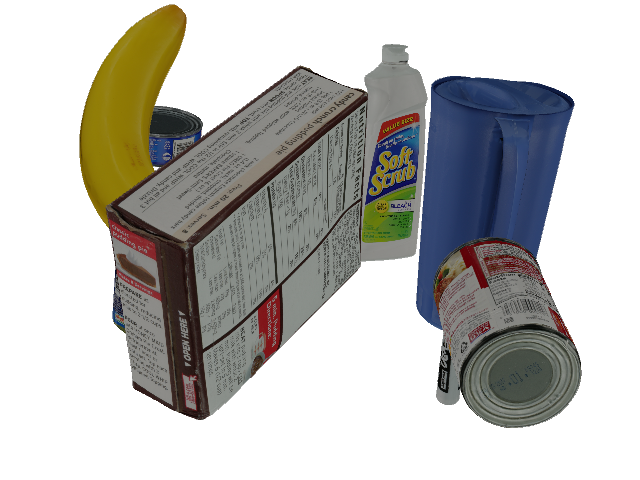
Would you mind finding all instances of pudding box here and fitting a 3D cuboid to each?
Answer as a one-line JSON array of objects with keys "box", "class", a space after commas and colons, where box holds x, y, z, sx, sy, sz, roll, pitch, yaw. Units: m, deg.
[{"box": [-0.026, 0.000, 0.403, 0.039, 0.090, 0.113, 22, 45, 25], "class": "pudding box"}]

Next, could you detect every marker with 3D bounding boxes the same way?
[{"box": [0.102, 0.082, 0.821, 0.020, 0.121, 0.020, 0, 42, 0], "class": "marker"}]

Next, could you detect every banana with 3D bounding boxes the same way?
[{"box": [-0.099, -0.061, 0.592, 0.069, 0.198, 0.037, -5, -39, -12], "class": "banana"}]

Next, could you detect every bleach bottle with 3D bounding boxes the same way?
[{"box": [0.073, -0.104, 1.261, 0.102, 0.251, 0.068, -4, 19, -19], "class": "bleach bottle"}]

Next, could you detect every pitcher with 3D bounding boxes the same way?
[{"box": [0.159, -0.028, 1.029, 0.145, 0.243, 0.148, 24, 30, 38], "class": "pitcher"}]

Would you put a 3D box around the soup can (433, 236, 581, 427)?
[{"box": [0.106, 0.051, 0.615, 0.068, 0.068, 0.102, 0, 28, -3], "class": "soup can"}]

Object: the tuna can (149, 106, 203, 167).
[{"box": [-0.157, -0.101, 1.028, 0.086, 0.034, 0.086, 6, 24, -3], "class": "tuna can"}]

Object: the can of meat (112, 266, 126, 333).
[{"box": [-0.115, 0.022, 0.832, 0.057, 0.084, 0.101, 26, 33, 25], "class": "can of meat"}]
